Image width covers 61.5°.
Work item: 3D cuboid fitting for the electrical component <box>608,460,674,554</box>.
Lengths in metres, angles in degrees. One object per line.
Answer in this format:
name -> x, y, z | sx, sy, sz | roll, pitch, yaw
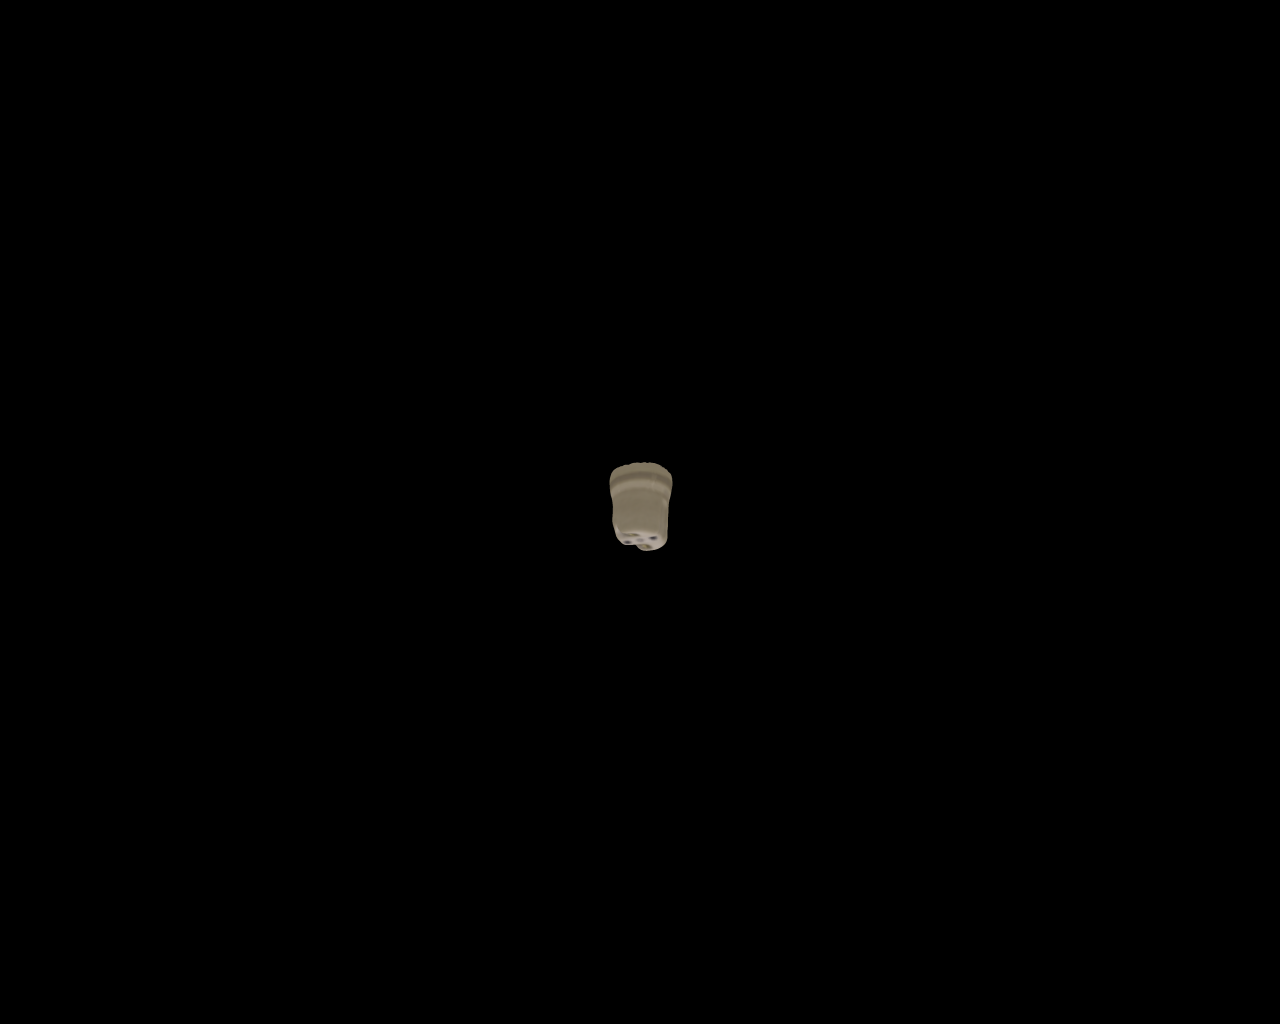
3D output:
electrical component -> 0.001, -0.003, 0.650 | 0.040, 0.046, 0.040 | 0, -27, 0
